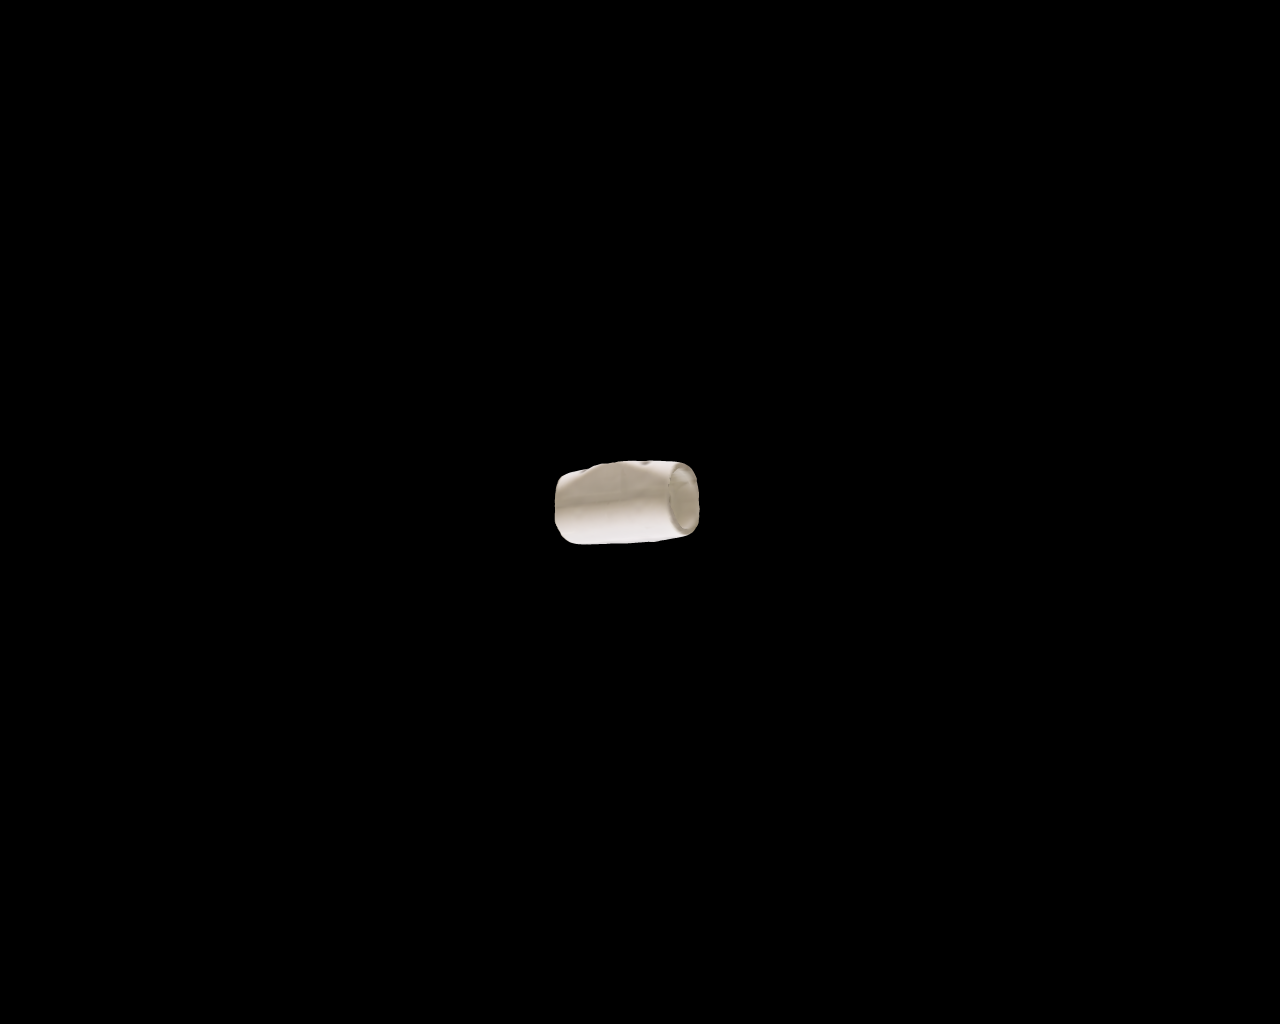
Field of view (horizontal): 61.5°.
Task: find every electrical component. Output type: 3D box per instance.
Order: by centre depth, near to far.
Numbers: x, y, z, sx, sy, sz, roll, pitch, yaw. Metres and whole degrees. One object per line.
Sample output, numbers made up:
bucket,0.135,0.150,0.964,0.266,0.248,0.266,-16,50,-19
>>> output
electrical component,0.001,-0.003,0.650,0.077,0.044,0.079,-5,-11,28
